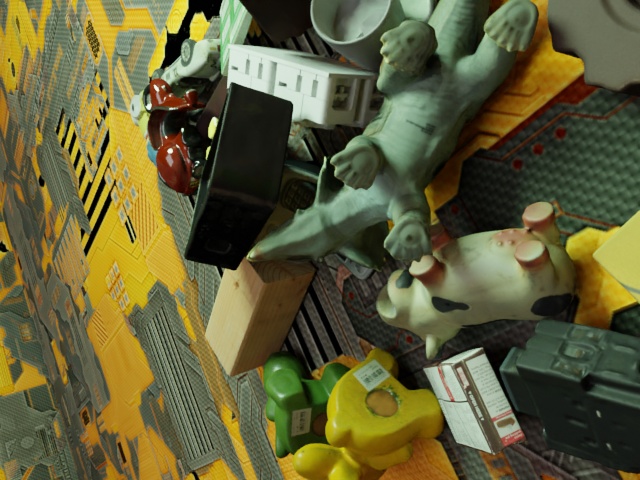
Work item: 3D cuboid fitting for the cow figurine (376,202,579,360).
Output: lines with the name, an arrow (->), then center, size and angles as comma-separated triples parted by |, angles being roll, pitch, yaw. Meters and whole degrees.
cow figurine -> 0.141, 0.048, 0.511 | 0.195, 0.085, 0.127 | -15, 122, 37

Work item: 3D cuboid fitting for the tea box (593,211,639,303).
tea box -> 0.283, -0.015, 0.349 | 0.098, 0.068, 0.169 | 53, 135, 27

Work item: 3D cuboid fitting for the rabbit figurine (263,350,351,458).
rabbit figurine -> -0.024, 0.226, 0.763 | 0.170, 0.121, 0.158 | -147, 48, -63

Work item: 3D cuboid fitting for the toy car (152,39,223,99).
toy car -> -0.205, -0.266, 0.858 | 0.202, 0.073, 0.056 | -13, 88, 50

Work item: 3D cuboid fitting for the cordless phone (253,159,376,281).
cordless phone -> -0.002, -0.001, 0.681 | 0.184, 0.089, 0.146 | 49, 132, 25

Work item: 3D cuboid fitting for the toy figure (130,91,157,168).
toy figure -> -0.272, -0.185, 0.955 | 0.082, 0.089, 0.180 | -34, 81, 43

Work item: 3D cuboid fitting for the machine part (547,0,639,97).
machine part -> 0.243, -0.183, 0.365 | 0.180, 0.056, 0.179 | 14, 108, 48

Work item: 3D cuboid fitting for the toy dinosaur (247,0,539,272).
toy dinosaur -> 0.088, -0.115, 0.503 | 0.131, 0.192, 0.404 | 31, 100, -6

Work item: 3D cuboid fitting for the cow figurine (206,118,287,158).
cow figurine -> -0.085, -0.134, 0.720 | 0.167, 0.098, 0.068 | 2, 88, 59

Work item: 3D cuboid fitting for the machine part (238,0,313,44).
machine part -> -0.064, -0.338, 0.580 | 0.087, 0.201, 0.201 | -22, 80, 14

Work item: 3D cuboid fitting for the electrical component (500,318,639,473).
electrical component -> 0.219, 0.126, 0.434 | 0.134, 0.058, 0.114 | 3, 129, 49

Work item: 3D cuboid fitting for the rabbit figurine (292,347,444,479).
rabbit figurine -> 0.056, 0.243, 0.638 | 0.122, 0.162, 0.173 | 34, 142, 26

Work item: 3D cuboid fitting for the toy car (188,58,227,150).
toy car -> -0.141, -0.198, 0.816 | 0.202, 0.053, 0.089 | -38, 75, 51

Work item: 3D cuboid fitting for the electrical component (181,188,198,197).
electrical component -> -0.211, -0.097, 0.915 | 0.021, 0.063, 0.094 | -6, 96, 50

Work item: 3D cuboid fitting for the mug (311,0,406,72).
mug -> 0.041, -0.221, 0.547 | 0.081, 0.107, 0.110 | -47, 67, 12

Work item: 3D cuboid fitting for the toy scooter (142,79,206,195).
toy scooter -> -0.211, -0.163, 0.820 | 0.135, 0.075, 0.183 | -6, 102, 49

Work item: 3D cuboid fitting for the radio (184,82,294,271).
radio -> -0.100, -0.057, 0.615 | 0.229, 0.073, 0.131 | 132, 148, -63
